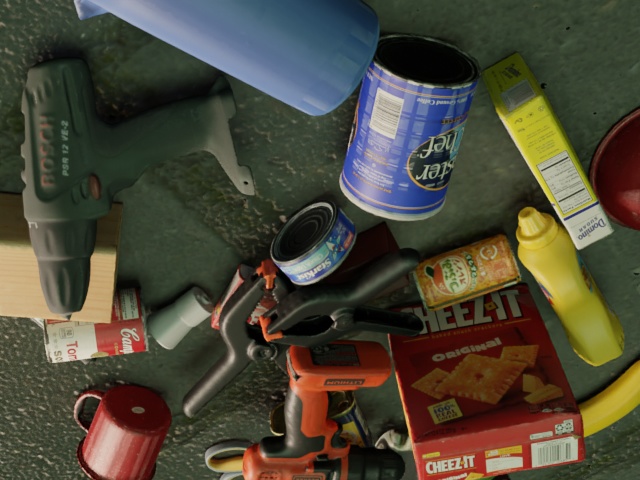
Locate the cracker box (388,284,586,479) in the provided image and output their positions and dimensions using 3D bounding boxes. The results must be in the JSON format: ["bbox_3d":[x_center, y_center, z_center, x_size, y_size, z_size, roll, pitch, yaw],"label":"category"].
[{"bbox_3d":[0.162,0.142,1.093,0.164,0.213,0.072,-10,124,1],"label":"cracker box"}]

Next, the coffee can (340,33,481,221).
[{"bbox_3d":[0.081,-0.103,0.979,0.102,0.103,0.140,5,124,-9],"label":"coffee can"}]

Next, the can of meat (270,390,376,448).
[{"bbox_3d":[0.005,0.221,1.224,0.102,0.057,0.084,-21,119,5],"label":"can of meat"}]

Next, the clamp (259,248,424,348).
[{"bbox_3d":[0.028,0.075,1.075,0.171,0.039,0.120,-18,130,4],"label":"clamp"}]

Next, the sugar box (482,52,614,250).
[{"bbox_3d":[0.218,-0.083,1.012,0.048,0.093,0.176,-30,123,16],"label":"sugar box"}]

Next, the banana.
[{"bbox_3d":[0.319,0.195,1.254,0.198,0.037,0.069,-26,125,13],"label":"banana"}]

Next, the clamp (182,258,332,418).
[{"bbox_3d":[-0.070,0.112,1.119,0.164,0.036,0.210,-7,128,-7],"label":"clamp"}]

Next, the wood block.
[{"bbox_3d":[-0.301,0.014,1.036,0.206,0.090,0.091,5,124,-9],"label":"wood block"}]

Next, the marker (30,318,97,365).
[{"bbox_3d":[-0.282,0.093,1.137,0.020,0.020,0.121,-32,122,17],"label":"marker"}]

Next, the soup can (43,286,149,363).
[{"bbox_3d":[-0.231,0.087,1.099,0.102,0.068,0.068,-7,126,-11],"label":"soup can"}]

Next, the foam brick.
[{"bbox_3d":[0.046,0.029,1.101,0.078,0.051,0.053,-25,124,12],"label":"foam brick"}]

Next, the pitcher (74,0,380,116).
[{"bbox_3d":[-0.066,-0.211,0.878,0.242,0.145,0.149,27,157,-26],"label":"pitcher"}]

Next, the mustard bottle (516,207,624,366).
[{"bbox_3d":[0.251,0.038,1.099,0.058,0.096,0.191,-27,123,14],"label":"mustard bottle"}]

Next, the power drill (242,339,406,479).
[{"bbox_3d":[0.019,0.194,1.138,0.184,0.057,0.188,3,122,-16],"label":"power drill"}]

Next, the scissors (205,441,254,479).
[{"bbox_3d":[-0.038,0.275,1.291,0.201,0.016,0.096,3,126,-7],"label":"scissors"}]

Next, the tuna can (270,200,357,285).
[{"bbox_3d":[-0.007,0.001,1.056,0.086,0.086,0.033,-34,120,18],"label":"tuna can"}]

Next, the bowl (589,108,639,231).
[{"bbox_3d":[0.355,-0.060,1.064,0.162,0.055,0.162,-2,126,-4],"label":"bowl"}]

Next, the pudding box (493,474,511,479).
[{"bbox_3d":[0.181,0.338,1.341,0.113,0.039,0.090,-2,126,-4],"label":"pudding box"}]

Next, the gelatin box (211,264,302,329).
[{"bbox_3d":[-0.061,0.073,1.136,0.089,0.030,0.073,22,121,-19],"label":"gelatin box"}]

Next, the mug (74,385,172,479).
[{"bbox_3d":[-0.224,0.210,1.193,0.117,0.093,0.082,33,117,16],"label":"mug"}]
